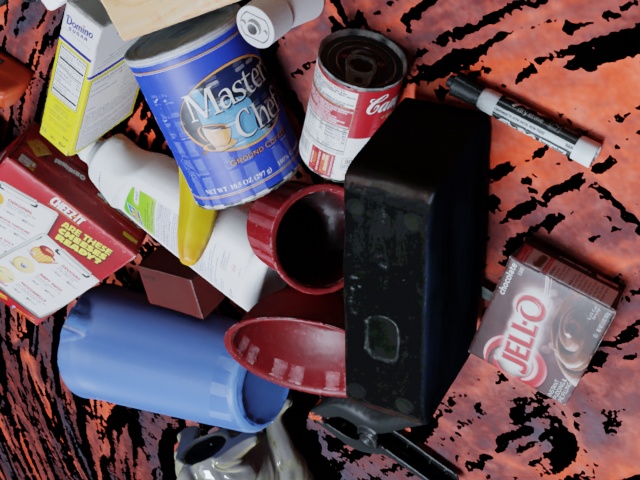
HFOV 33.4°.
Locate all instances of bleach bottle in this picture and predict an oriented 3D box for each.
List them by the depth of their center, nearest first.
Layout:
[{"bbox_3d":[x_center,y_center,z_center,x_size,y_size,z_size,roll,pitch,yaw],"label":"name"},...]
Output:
[{"bbox_3d":[-0.138,-0.035,1.035,0.251,0.068,0.103,35,141,16],"label":"bleach bottle"}]

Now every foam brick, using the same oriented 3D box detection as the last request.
[{"bbox_3d":[-0.141,0.040,1.113,0.078,0.051,0.053,14,132,33],"label":"foam brick"}]

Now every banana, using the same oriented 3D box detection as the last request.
[{"bbox_3d":[-0.122,-0.079,0.957,0.037,0.069,0.198,-6,101,51],"label":"banana"}]

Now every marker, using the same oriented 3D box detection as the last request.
[{"bbox_3d":[0.144,-0.088,0.766,0.121,0.020,0.020,31,140,17],"label":"marker"}]

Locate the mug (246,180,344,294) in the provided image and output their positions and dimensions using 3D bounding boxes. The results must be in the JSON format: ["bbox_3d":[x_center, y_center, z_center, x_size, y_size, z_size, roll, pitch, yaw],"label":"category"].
[{"bbox_3d":[-0.006,0.001,0.918,0.117,0.093,0.082,48,170,-23],"label":"mug"}]

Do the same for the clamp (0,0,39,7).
[{"bbox_3d":[-0.292,-0.297,0.920,0.164,0.036,0.210,-109,2,-82],"label":"clamp"}]

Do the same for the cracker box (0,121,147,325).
[{"bbox_3d":[-0.305,-0.012,1.145,0.164,0.072,0.214,40,134,-21],"label":"cracker box"}]

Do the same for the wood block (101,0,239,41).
[{"bbox_3d":[-0.076,-0.224,0.784,0.207,0.090,0.090,-6,120,45],"label":"wood block"}]

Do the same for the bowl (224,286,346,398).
[{"bbox_3d":[-0.003,0.086,0.972,0.162,0.055,0.162,11,151,6],"label":"bowl"}]

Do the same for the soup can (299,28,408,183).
[{"bbox_3d":[0.023,-0.102,0.824,0.068,0.068,0.102,32,141,15],"label":"soup can"}]

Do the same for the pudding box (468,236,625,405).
[{"bbox_3d":[0.178,0.065,0.845,0.090,0.039,0.114,28,130,15],"label":"pudding box"}]

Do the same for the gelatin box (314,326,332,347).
[{"bbox_3d":[-0.016,0.089,1.061,0.089,0.030,0.073,52,141,-11],"label":"gelatin box"}]

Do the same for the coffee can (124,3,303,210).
[{"bbox_3d":[-0.086,-0.111,0.885,0.103,0.102,0.140,0,124,42],"label":"coffee can"}]

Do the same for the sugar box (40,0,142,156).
[{"bbox_3d":[-0.193,-0.159,0.947,0.048,0.093,0.176,38,141,8],"label":"sugar box"}]

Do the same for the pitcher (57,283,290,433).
[{"bbox_3d":[-0.149,0.133,1.159,0.243,0.149,0.145,9,115,32],"label":"pitcher"}]

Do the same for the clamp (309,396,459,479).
[{"bbox_3d":[0.059,0.185,1.073,0.172,0.039,0.120,18,134,31],"label":"clamp"}]

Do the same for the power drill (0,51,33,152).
[{"bbox_3d":[-0.355,-0.118,1.157,0.184,0.057,0.188,29,139,7],"label":"power drill"}]

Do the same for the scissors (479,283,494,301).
[{"bbox_3d":[0.109,0.013,0.893,0.202,0.016,0.096,20,135,28],"label":"scissors"}]
